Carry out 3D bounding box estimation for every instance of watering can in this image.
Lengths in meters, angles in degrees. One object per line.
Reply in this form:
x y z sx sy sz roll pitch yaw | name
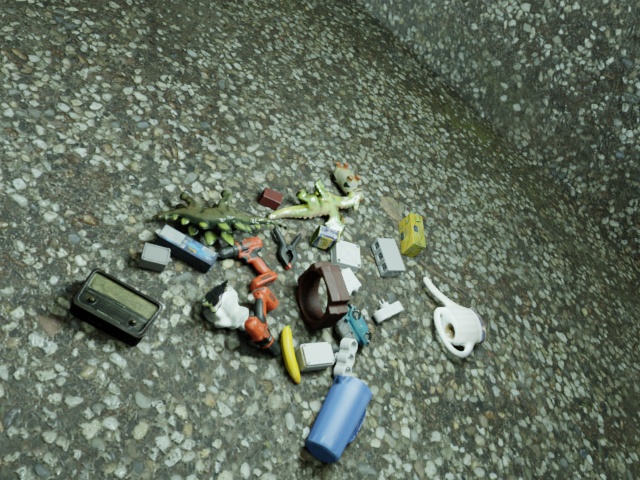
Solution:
0.543 0.306 2.078 0.224 0.102 0.355 6 54 -29 | watering can

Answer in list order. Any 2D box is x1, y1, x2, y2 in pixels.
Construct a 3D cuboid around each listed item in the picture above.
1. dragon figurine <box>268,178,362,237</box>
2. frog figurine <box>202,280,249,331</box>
0.006 -0.104 2.072 0.416 0.120 0.243 -36 86 -28 | dragon figurine
-0.296 0.222 1.646 0.156 0.122 0.141 55 23 -38 | frog figurine
